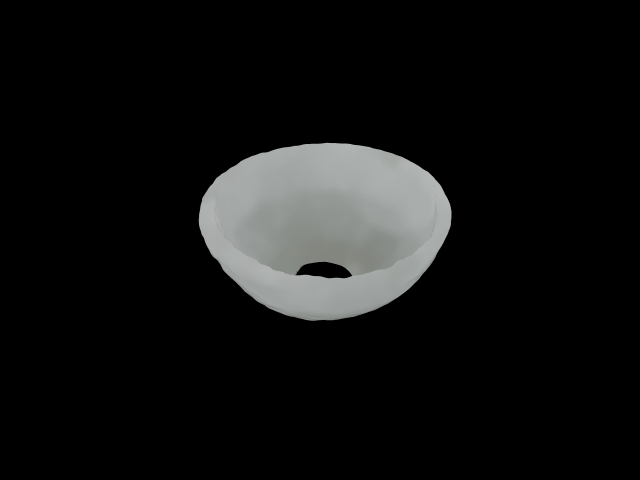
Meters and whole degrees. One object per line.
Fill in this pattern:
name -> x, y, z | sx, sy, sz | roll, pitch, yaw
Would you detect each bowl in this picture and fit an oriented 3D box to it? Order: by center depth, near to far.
bowl -> 0.004, 0.001, 0.400 | 0.167, 0.075, 0.167 | 0, 37, 0
